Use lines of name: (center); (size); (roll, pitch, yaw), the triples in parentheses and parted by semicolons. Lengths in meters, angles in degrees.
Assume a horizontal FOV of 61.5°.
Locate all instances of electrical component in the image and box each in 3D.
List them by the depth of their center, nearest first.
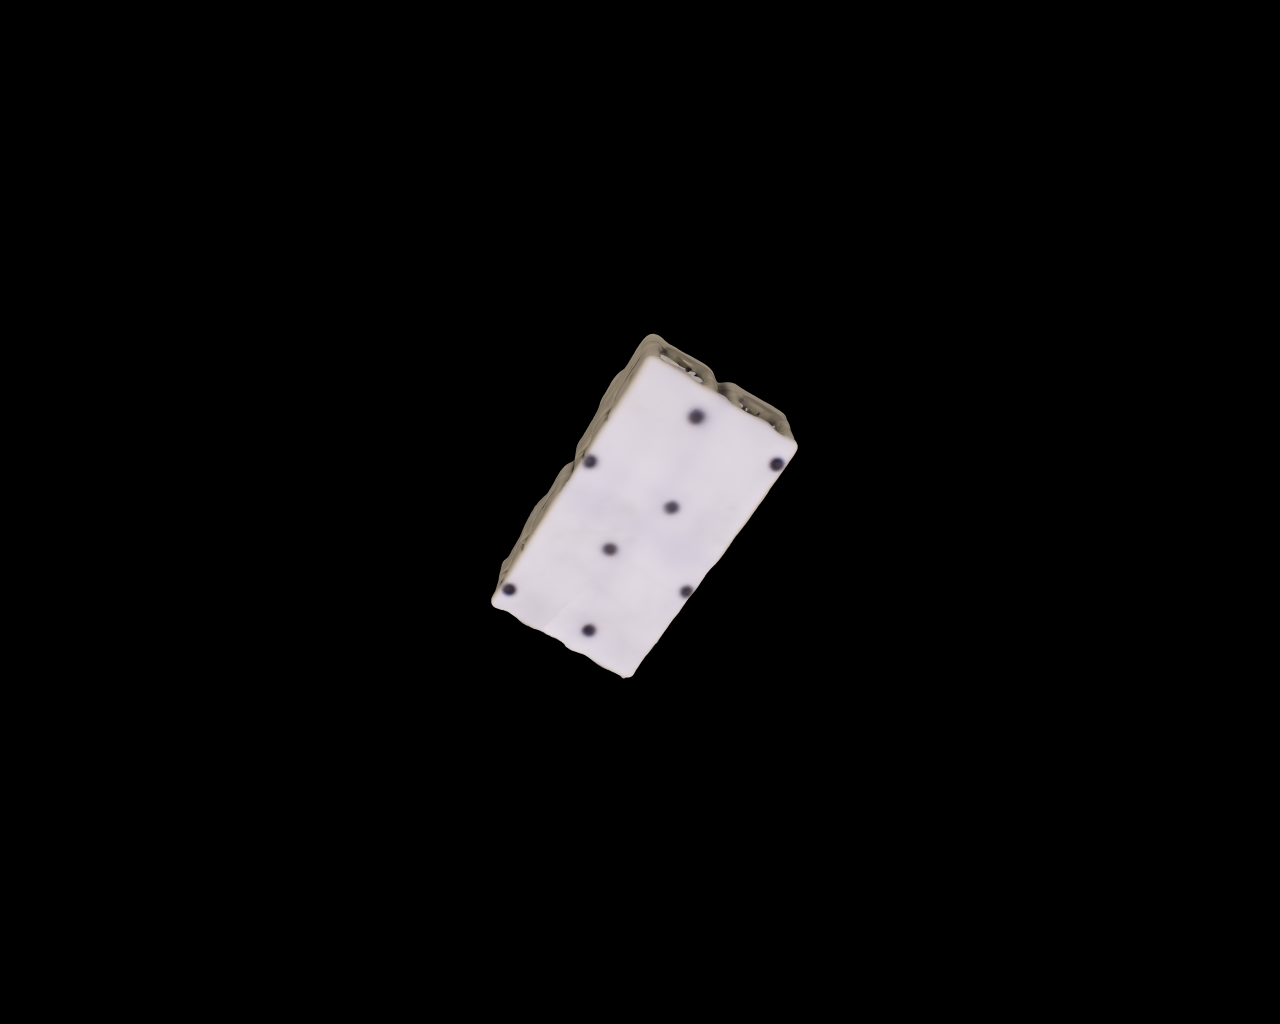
electrical component: (0.001, -0.003, 0.650); (0.105, 0.186, 0.060); (30, 20, -12)
